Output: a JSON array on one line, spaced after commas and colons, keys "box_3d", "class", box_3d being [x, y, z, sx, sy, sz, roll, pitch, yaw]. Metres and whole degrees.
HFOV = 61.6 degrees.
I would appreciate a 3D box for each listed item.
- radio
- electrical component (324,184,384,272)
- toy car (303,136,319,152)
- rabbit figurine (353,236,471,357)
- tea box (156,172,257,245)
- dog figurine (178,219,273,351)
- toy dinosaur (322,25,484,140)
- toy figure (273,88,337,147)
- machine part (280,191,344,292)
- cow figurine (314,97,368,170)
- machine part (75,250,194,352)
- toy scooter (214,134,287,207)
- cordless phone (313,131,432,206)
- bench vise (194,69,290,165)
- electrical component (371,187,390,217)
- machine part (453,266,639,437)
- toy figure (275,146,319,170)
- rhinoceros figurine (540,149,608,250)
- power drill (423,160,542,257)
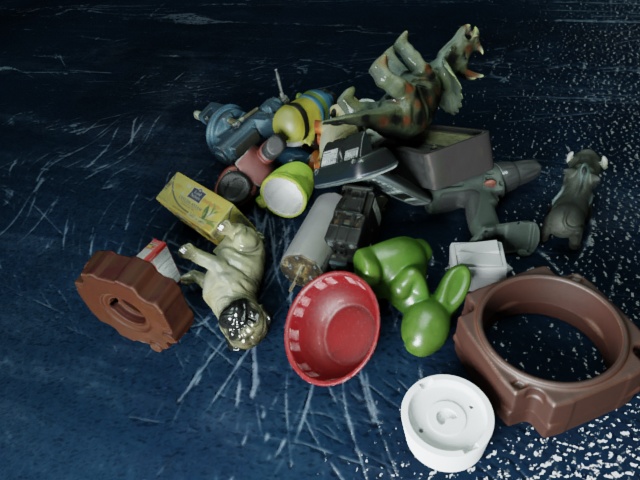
[{"box_3d": [0.203, -0.160, 1.006, 0.131, 0.073, 0.230, -21, 19, -14], "class": "radio"}, {"box_3d": [0.055, -0.007, 0.878, 0.058, 0.114, 0.134, 10, 65, 22], "class": "electrical component"}, {"box_3d": [-0.049, -0.252, 1.225, 0.089, 0.053, 0.202, -16, 42, -12], "class": "toy car"}, {"box_3d": [0.141, 0.089, 0.798, 0.159, 0.121, 0.170, -15, 61, -15], "class": "rabbit figurine"}, {"box_3d": [-0.207, -0.047, 0.982, 0.170, 0.098, 0.068, 29, 76, 32], "class": "tea box"}, {"box_3d": [-0.115, 0.073, 0.862, 0.172, 0.121, 0.191, -36, 63, -22], "class": "dog figurine"}, {"box_3d": [0.164, -0.261, 1.004, 0.192, 0.131, 0.405, 43, 61, -7], "class": "toy dinosaur"}, {"box_3d": [-0.032, -0.264, 1.125, 0.082, 0.089, 0.180, 8, 44, 39], "class": "toy figure"}, {"box_3d": [-0.002, -0.003, 0.925, 0.079, 0.079, 0.243, 9, 46, 19], "class": "machine part"}, {"box_3d": [0.054, -0.203, 1.051, 0.127, 0.085, 0.195, -1, 64, 6], "class": "cow figurine"}, {"box_3d": [-0.277, 0.092, 0.802, 0.180, 0.179, 0.056, 12, 48, 21], "class": "machine part"}, {"box_3d": [-0.142, -0.139, 1.079, 0.184, 0.075, 0.135, -47, 15, -5], "class": "toy scooter"}, {"box_3d": [0.096, -0.103, 0.942, 0.147, 0.184, 0.088, -5, 65, 54], "class": "cordless phone"}, {"box_3d": [-0.185, -0.268, 1.197, 0.241, 0.128, 0.223, 25, 72, 35], "class": "bench vise"}, {"box_3d": [0.098, -0.067, 1.000, 0.078, 0.045, 0.102, 23, 51, 28], "class": "electrical component"}, {"box_3d": [0.299, 0.137, 0.715, 0.201, 0.087, 0.202, -18, 44, -10], "class": "machine part"}, {"box_3d": [-0.025, -0.164, 1.118, 0.155, 0.064, 0.058, 14, 8, 17], "class": "toy figure"}, {"box_3d": [0.426, -0.074, 0.905, 0.073, 0.112, 0.190, 17, 56, 29], "class": "rhinoceros figurine"}, {"box_3d": [0.307, -0.063, 0.937, 0.232, 0.085, 0.207, -10, 46, 1], "class": "power drill"}]
